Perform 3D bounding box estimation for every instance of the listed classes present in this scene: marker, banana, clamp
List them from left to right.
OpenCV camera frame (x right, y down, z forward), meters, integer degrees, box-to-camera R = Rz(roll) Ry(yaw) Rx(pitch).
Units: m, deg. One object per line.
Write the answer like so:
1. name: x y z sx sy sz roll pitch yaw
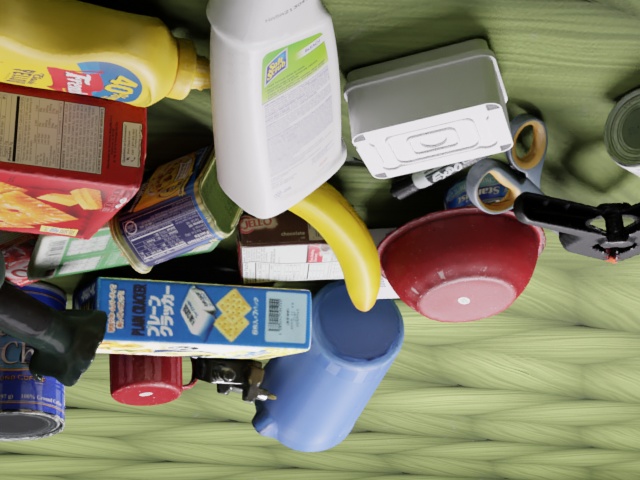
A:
1. banana: 0.006 -0.008 0.946 0.070 0.037 0.197 -27 126 30
2. marker: 0.109 -0.064 0.917 0.121 0.020 0.020 -27 148 37
3. clamp: 0.243 -0.013 0.916 0.164 0.036 0.210 -2 168 6

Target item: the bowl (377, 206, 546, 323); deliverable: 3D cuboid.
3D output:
1. bowl: 0.132 0.033 0.988 0.162 0.055 0.162 -3 150 -2

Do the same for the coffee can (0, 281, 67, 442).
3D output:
1. coffee can: -0.311 0.124 1.089 0.103 0.140 0.103 -4 155 -2

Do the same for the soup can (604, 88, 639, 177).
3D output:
1. soup can: 0.286 -0.077 0.866 0.102 0.068 0.069 18 146 -39

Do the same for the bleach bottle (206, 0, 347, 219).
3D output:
1. bleach bottle: -0.026 -0.119 0.707 0.102 0.068 0.251 -40 158 -23

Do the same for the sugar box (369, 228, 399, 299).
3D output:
1. sugar box: 0.121 0.021 1.071 0.176 0.048 0.093 0 153 -4

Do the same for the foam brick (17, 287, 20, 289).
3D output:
1. foam brick: -0.329 0.069 1.015 0.051 0.078 0.053 27 172 -8

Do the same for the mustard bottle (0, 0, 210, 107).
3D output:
1. mustard bottle: -0.157 -0.123 0.687 0.191 0.058 0.096 6 170 -27

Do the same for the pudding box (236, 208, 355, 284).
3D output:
1. pudding box: -0.023 0.007 1.020 0.113 0.039 0.090 -1 155 -4

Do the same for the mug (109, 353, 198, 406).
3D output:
1. mug: -0.189 0.142 1.222 0.117 0.081 0.093 16 148 -37

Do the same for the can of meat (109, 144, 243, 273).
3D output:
1. can of meat: -0.109 -0.029 0.854 0.084 0.102 0.057 -20 117 22

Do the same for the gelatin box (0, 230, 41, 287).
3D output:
1. gelatin box: -0.269 0.010 0.985 0.089 0.030 0.073 -18 153 25

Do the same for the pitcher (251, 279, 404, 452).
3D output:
1. pitcher: 0.019 0.137 1.221 0.145 0.149 0.243 16 148 -7

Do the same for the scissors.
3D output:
1. scissors: 0.191 -0.052 0.917 0.201 0.016 0.096 9 110 -50

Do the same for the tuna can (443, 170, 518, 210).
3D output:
1. tuna can: 0.157 -0.031 0.978 0.086 0.034 0.086 -4 155 -2

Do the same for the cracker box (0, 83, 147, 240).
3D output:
1. cracker box: -0.249 -0.056 0.768 0.213 0.072 0.164 6 165 -24
